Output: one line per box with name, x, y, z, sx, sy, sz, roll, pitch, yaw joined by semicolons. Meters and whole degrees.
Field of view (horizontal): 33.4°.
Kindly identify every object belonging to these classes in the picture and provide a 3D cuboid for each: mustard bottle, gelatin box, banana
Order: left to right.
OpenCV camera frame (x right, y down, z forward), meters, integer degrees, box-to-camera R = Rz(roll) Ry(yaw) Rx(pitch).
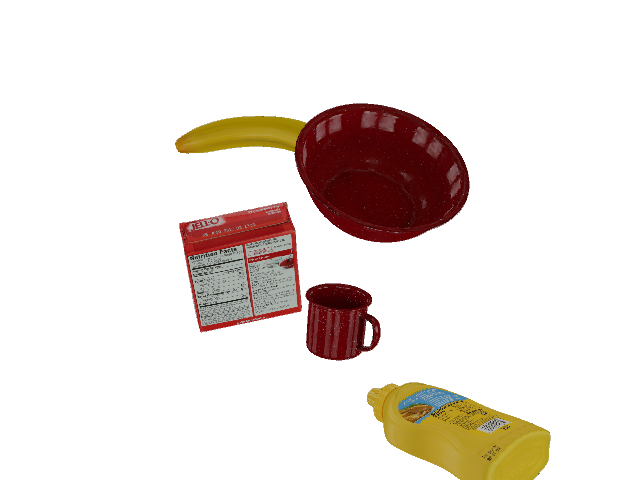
gelatin box;-0.053;0.018;0.717;0.073;0.030;0.089;-12;-41;-7
banana;-0.072;-0.121;1.268;0.198;0.037;0.069;8;40;16
mustard bottle;0.119;0.181;1.034;0.096;0.058;0.192;-17;25;-40

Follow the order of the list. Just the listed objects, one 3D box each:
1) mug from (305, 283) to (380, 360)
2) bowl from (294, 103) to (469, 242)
mug;0.033;0.118;1.487;0.117;0.081;0.093;17;24;29
bowl;0.051;-0.051;0.973;0.162;0.162;0.055;0;-41;-16
